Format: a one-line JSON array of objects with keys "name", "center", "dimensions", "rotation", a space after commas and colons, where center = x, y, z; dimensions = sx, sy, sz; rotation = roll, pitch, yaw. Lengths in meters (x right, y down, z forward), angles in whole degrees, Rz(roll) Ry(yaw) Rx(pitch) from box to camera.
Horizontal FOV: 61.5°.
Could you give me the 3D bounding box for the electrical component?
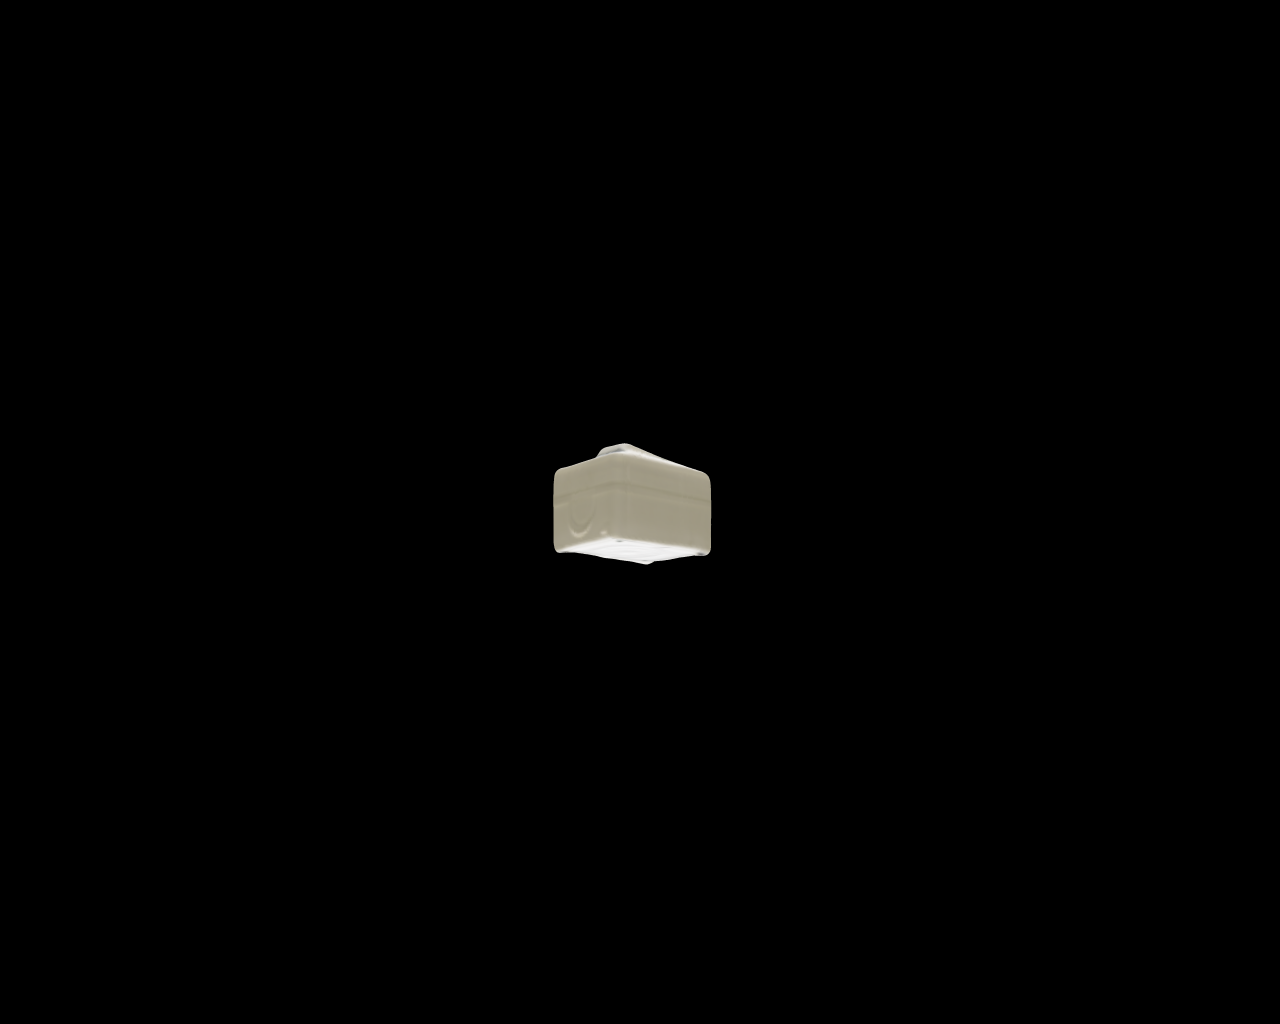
[{"name": "electrical component", "center": [0.001, -0.003, 0.650], "dimensions": [0.096, 0.061, 0.061], "rotation": [11, -16, -42]}]
